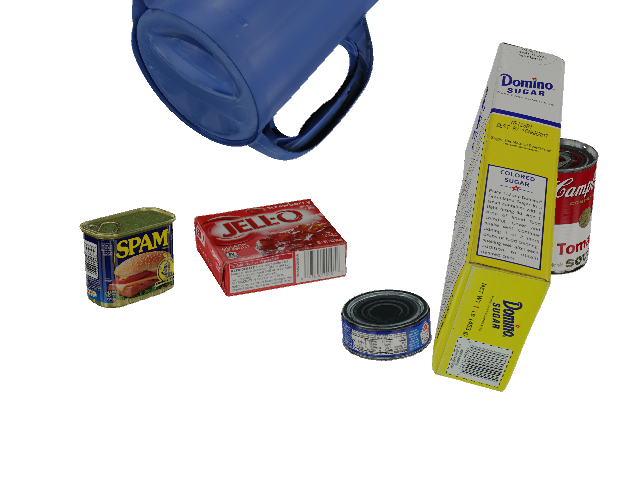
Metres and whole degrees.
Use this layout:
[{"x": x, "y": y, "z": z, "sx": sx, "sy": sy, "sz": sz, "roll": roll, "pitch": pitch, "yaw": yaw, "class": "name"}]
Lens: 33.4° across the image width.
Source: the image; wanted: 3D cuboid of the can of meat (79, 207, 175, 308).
[{"x": -0.205, "y": 0.018, "z": 1.148, "sx": 0.058, "sy": 0.084, "sz": 0.101, "roll": 18, "pitch": 25, "yaw": 41, "class": "can of meat"}]

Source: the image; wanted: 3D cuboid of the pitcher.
[{"x": -0.024, "y": -0.192, "z": 0.888, "sx": 0.145, "sy": 0.242, "sz": 0.149, "roll": 25, "pitch": -31, "yaw": 31, "class": "pitcher"}]

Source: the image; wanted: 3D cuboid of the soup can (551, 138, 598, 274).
[{"x": 0.203, "y": -0.030, "z": 0.932, "sx": 0.068, "sy": 0.102, "sz": 0.068, "roll": -2, "pitch": 28, "yaw": 1, "class": "soup can"}]

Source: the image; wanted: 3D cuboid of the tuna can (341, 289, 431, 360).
[{"x": 0.062, "y": 0.079, "z": 1.018, "sx": 0.086, "sy": 0.034, "sz": 0.086, "roll": -4, "pitch": 23, "yaw": 2, "class": "tuna can"}]

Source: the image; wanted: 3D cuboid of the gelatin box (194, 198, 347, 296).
[{"x": -0.035, "y": 0.003, "z": 0.735, "sx": 0.089, "sy": 0.030, "sz": 0.073, "roll": -9, "pitch": 29, "yaw": -18, "class": "gelatin box"}]

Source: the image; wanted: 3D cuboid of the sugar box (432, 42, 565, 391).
[{"x": 0.099, "y": -0.017, "z": 0.578, "sx": 0.048, "sy": 0.176, "sz": 0.093, "roll": 15, "pitch": -42, "yaw": 4, "class": "sugar box"}]
